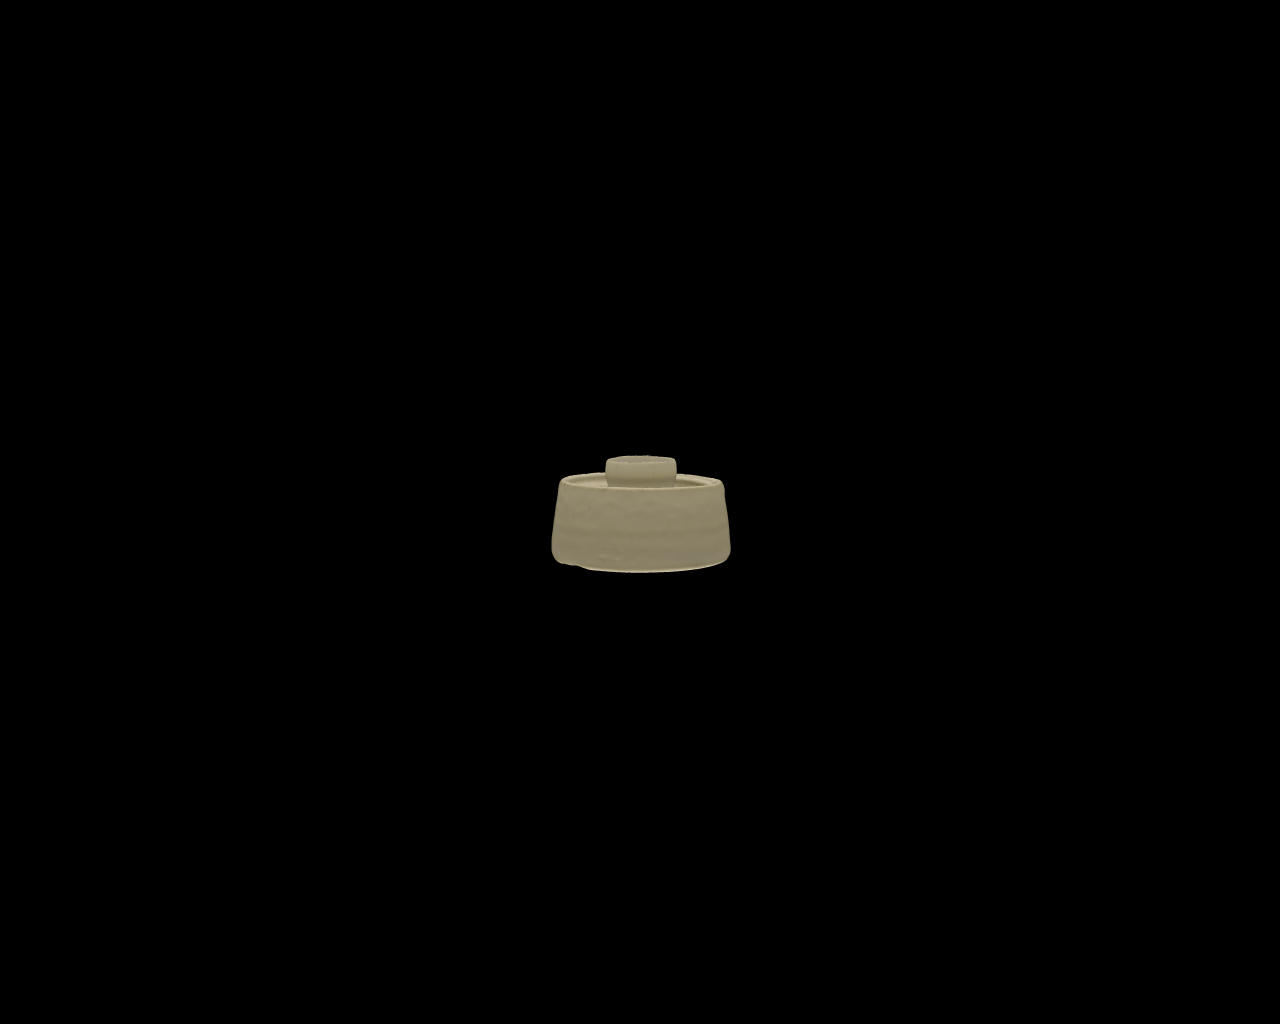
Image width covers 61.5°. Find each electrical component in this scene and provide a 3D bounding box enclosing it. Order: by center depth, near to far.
[{"bbox_3d":[0.001,-0.003,0.650,0.108,0.060,0.108,0,8,0],"label":"electrical component"}]
